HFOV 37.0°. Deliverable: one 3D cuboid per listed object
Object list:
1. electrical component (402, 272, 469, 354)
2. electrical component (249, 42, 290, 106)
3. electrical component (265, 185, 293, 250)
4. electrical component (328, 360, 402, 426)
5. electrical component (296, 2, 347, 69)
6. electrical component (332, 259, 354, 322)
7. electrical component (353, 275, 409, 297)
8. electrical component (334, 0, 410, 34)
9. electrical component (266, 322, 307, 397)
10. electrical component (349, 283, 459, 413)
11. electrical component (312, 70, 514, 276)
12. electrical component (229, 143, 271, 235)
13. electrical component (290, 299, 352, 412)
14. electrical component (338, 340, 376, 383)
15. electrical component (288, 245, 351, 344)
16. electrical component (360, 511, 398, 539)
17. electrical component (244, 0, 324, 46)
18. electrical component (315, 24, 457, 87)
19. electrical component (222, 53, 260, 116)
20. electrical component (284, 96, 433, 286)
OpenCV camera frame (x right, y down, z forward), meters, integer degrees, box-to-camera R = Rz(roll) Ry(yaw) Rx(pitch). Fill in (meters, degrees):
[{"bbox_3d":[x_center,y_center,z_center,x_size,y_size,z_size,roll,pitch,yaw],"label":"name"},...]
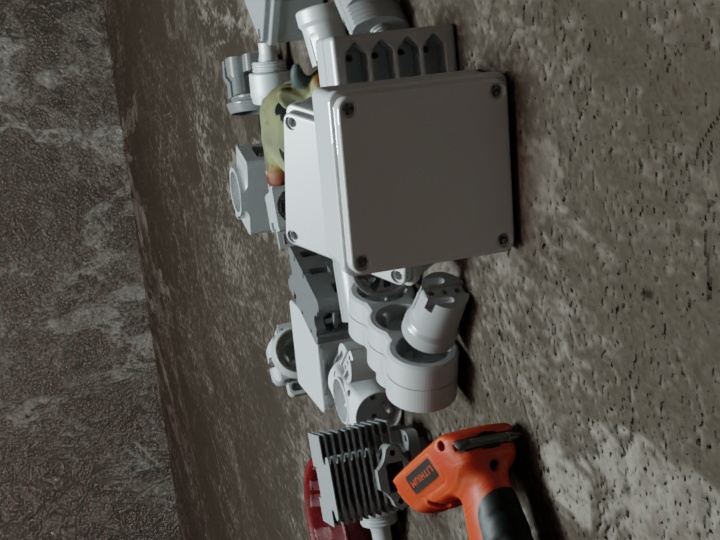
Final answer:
[{"bbox_3d":[0.053,0.029,0.749,0.046,0.040,0.040,107,149,-45],"label":"electrical component"},{"bbox_3d":[-0.090,-0.197,1.079,0.043,0.043,0.062,-147,50,-68],"label":"electrical component"},{"bbox_3d":[-0.071,-0.063,1.097,0.064,0.042,0.081,172,89,-75],"label":"electrical component"},{"bbox_3d":[0.004,0.127,0.955,0.077,0.044,0.079,-136,38,-63],"label":"electrical component"},{"bbox_3d":[-0.028,-0.193,0.887,0.040,0.040,0.046,-178,73,-73],"label":"electrical component"},{"bbox_3d":[0.000,0.000,0.897,0.043,0.043,0.081,-179,79,-73],"label":"electrical component"},{"bbox_3d":[0.014,-0.014,0.827,0.047,0.055,0.055,-122,27,-59],"label":"electrical component"},{"bbox_3d":[0.006,-0.191,0.769,0.043,0.043,0.081,105,150,-54],"label":"electrical component"},{"bbox_3d":[-0.069,0.092,1.153,0.057,0.058,0.078,120,137,-69],"label":"electrical component"},{"bbox_3d":[0.031,0.067,0.818,0.138,0.052,0.073,-125,30,-55],"label":"electrical component"},{"bbox_3d":[0.032,-0.060,0.645,0.056,0.109,0.108,-139,42,-68],"label":"electrical component"},{"bbox_3d":[-0.110,-0.090,1.184,0.050,0.056,0.089,-124,29,-54],"label":"electrical component"},{"bbox_3d":[-0.029,0.077,1.026,0.100,0.048,0.099,-144,47,-67],"label":"electrical component"},{"bbox_3d":[0.009,0.074,0.905,0.040,0.046,0.040,170,90,-73],"label":"electrical component"},{"bbox_3d":[-0.025,0.017,0.967,0.089,0.056,0.050,-120,26,-48],"label":"electrical component"},{"bbox_3d":[0.016,0.216,0.971,0.043,0.043,0.062,-169,69,-72],"label":"electrical component"},{"bbox_3d":[-0.070,-0.274,0.946,0.108,0.056,0.108,101,153,-51],"label":"electrical component"},{"bbox_3d":[0.012,-0.133,0.712,0.076,0.083,0.047,-153,55,-70],"label":"electrical component"},{"bbox_3d":[-0.114,-0.194,1.136,0.078,0.058,0.057,-175,79,-72],"label":"electrical component"},{"bbox_3d":[0.005,-0.059,0.744,0.109,0.056,0.108,21,128,28],"label":"electrical component"}]
